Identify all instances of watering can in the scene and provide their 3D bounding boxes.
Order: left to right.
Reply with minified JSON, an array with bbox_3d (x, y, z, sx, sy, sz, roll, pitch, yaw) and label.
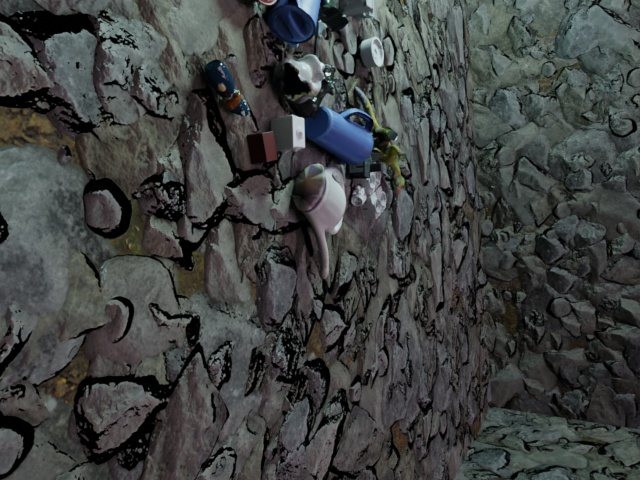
[{"bbox_3d":[0.005,-0.077,1.534,0.104,0.354,0.221,-4,-27,31],"label":"watering can"}]

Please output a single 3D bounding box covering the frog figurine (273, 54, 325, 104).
[{"bbox_3d":[-0.056,-0.464,1.455,0.137,0.120,0.163,28,38,-8],"label":"frog figurine"}]

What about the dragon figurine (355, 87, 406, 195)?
[{"bbox_3d":[0.228,-0.365,1.939,0.122,0.413,0.242,-22,-7,6],"label":"dragon figurine"}]
